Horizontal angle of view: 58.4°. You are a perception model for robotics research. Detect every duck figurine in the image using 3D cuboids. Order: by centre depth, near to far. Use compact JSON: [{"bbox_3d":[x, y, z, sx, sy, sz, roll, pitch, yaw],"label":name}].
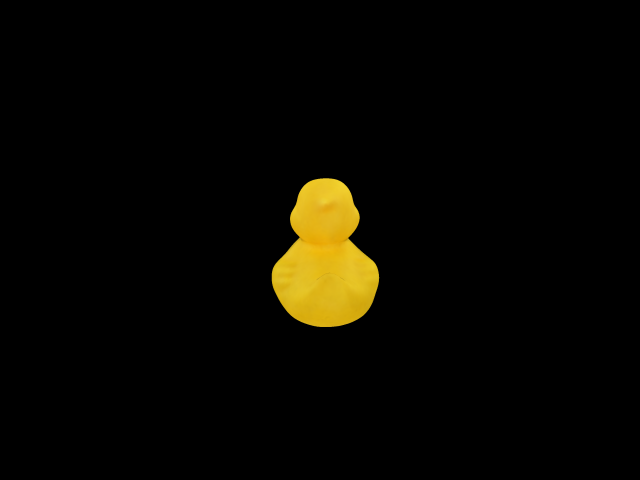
[{"bbox_3d":[0.004,0.001,0.400,0.077,0.086,0.104,-2,31,-3],"label":"duck figurine"}]
